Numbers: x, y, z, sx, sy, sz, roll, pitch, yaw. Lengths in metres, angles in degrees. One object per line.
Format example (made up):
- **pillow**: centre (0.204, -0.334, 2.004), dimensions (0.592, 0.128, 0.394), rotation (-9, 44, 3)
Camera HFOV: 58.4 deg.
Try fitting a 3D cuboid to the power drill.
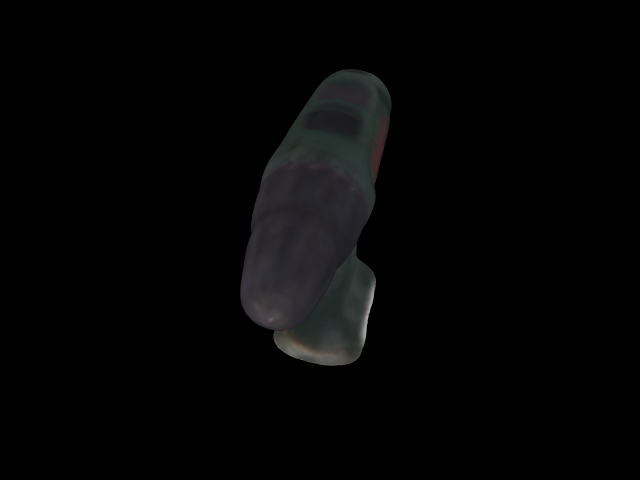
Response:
- **power drill**: centre (0.004, 0.001, 0.400), dimensions (0.075, 0.208, 0.229), rotation (9, 54, 7)
